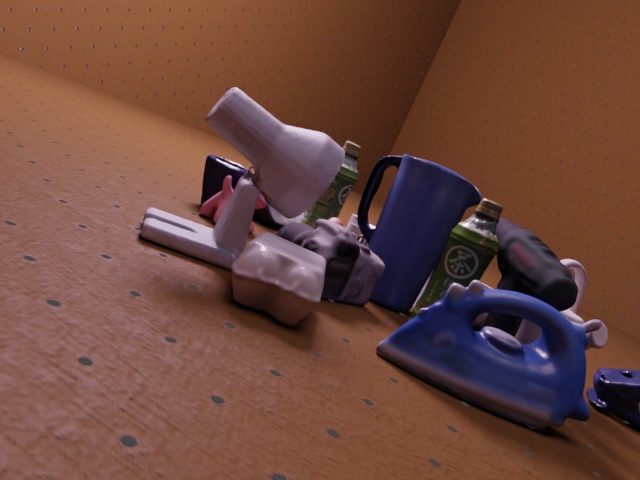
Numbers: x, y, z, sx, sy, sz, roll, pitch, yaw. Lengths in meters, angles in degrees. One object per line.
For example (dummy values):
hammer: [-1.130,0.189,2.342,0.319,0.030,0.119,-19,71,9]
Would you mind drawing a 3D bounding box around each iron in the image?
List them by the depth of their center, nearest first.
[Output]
iron: [0.210,0.118,0.683,0.259,0.141,0.118,23,9,-11]

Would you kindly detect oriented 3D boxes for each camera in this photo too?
camera: [0.007,0.019,0.852,0.144,0.101,0.136,17,12,-42]

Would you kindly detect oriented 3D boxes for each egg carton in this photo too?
egg carton: [-0.047,0.042,0.676,0.107,0.069,0.150,24,9,-2]

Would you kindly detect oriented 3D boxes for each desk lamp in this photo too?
desk lamp: [-0.097,-0.073,0.745,0.204,0.213,0.117,21,9,-20]

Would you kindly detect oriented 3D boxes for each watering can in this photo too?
watering can: [0.367,0.125,0.900,0.172,0.194,0.101,31,11,38]

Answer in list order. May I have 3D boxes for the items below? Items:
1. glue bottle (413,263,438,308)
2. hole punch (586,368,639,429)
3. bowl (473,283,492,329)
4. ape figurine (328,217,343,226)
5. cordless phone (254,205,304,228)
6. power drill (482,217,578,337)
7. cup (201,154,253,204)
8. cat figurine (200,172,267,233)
glue bottle: [0.206,0.054,0.951,0.037,0.173,0.078,25,9,3]
hole punch: [0.488,0.236,0.910,0.101,0.091,0.109,27,9,17]
bowl: [0.302,0.126,1.111,0.167,0.075,0.167,24,9,-4]
ape figurine: [0.009,0.004,0.981,0.077,0.092,0.076,27,9,15]
cordless phone: [-0.066,-0.119,1.195,0.094,0.185,0.148,28,9,23]
power drill: [0.282,0.082,0.878,0.076,0.208,0.229,21,9,-21]
cup: [-0.175,-0.098,1.074,0.091,0.095,0.118,31,11,36]
cat figurine: [-0.133,-0.080,1.001,0.067,0.118,0.128,29,10,29]
